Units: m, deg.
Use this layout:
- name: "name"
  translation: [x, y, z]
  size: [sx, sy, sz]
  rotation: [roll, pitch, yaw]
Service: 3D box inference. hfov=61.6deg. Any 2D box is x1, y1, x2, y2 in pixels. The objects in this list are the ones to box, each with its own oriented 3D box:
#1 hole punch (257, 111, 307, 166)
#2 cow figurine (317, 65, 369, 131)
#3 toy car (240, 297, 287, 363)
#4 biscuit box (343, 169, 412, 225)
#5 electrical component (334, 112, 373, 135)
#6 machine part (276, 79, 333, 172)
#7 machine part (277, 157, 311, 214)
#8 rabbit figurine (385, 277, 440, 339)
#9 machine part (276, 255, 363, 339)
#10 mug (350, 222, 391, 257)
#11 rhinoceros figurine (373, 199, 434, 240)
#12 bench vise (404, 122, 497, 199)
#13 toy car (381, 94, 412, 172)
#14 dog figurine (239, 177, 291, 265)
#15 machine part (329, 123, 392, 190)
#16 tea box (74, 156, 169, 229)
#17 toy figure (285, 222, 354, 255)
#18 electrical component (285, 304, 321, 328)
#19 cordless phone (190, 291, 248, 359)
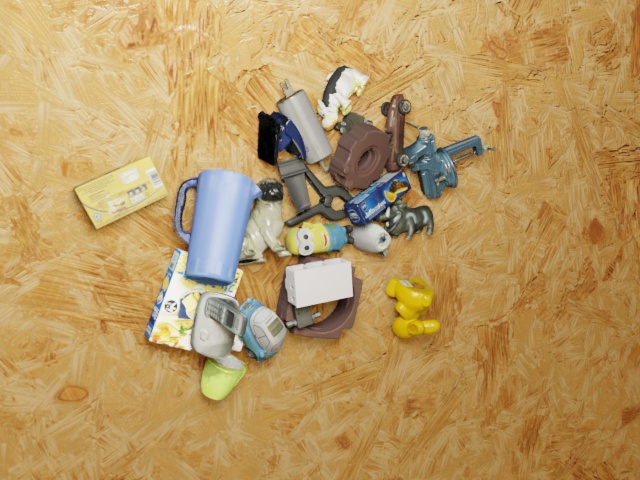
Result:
- name: "hole punch"
  translation: [-0.090, -0.242, 1.268]
  size: [0.092, 0.142, 0.115]
  rotation: [-7, 115, -23]
- name: "cow figurine"
  translation: [0.038, -0.357, 1.338]
  size: [0.098, 0.068, 0.167]
  rotation: [36, 78, 2]
- name: "toy car"
  translation: [-0.135, 0.217, 1.316]
  size: [0.109, 0.103, 0.161]
  rotation: [-41, 113, -43]
- name: "biscuit box"
  translation: [0.153, -0.113, 1.414]
  size: [0.203, 0.059, 0.062]
  rotation: [-38, 112, -31]
- name: "electrical component"
  translation: [0.089, -0.289, 1.389]
  size: [0.102, 0.045, 0.078]
  rotation: [19, 91, -27]
- name: "machine part"
  translation: [-0.037, -0.275, 1.314]
  size: [0.079, 0.079, 0.243]
  rotation: [-33, 111, -17]
- name: "machine part"
  translation: [-0.056, -0.133, 1.313]
  size: [0.084, 0.039, 0.138]
  rotation: [-18, 100, -25]
- name: "rabbit figurine"
  translation: [0.261, 0.206, 1.506]
  size: [0.122, 0.163, 0.173]
  rotation: [0, 116, -38]
- name: "machine part"
  translation: [-0.003, 0.147, 1.392]
  size: [0.201, 0.087, 0.201]
  rotation: [11, 93, -25]
- name: "mug"
  translation: [0.144, 0.005, 1.427]
  size: [0.081, 0.107, 0.109]
  rotation: [-38, 110, -14]
- name: "rhinoceros figurine"
  translation: [0.232, -0.058, 1.479]
  size: [0.190, 0.073, 0.112]
  rotation: [-3, 100, -26]
- name: "bench vise"
  translation: [0.347, -0.232, 1.470]
  size: [0.241, 0.129, 0.223]
  rotation: [-21, 115, -3]
- name: "toy car"
  translation: [0.193, -0.280, 1.416]
  size: [0.053, 0.089, 0.202]
  rotation: [-5, 101, -29]
- name: "dog figurine"
  translation: [-0.160, -0.045, 1.296]
  size: [0.172, 0.121, 0.190]
  rotation: [-11, 77, -7]
- name: "machine part"
  translation: [0.107, -0.209, 1.363]
  size: [0.179, 0.056, 0.179]
  rotation: [-28, 138, -29]
- name: "tea box"
  translation: [-0.427, -0.105, 1.158]
  size: [0.170, 0.068, 0.098]
  rotation: [-27, 108, -18]
- name: "toy figure"
  translation: [-0.002, 0.000, 1.373]
  size: [0.180, 0.089, 0.082]
  rotation: [-10, 74, -34]
- name: "electrical component"
  translation: [-0.044, 0.180, 1.317]
  size: [0.094, 0.021, 0.063]
  rotation: [-17, 105, -22]
- name: "cordless phone"
  translation: [-0.207, 0.199, 1.172]
  size: [0.088, 0.184, 0.146]
  rotation: [10, 93, -34]
